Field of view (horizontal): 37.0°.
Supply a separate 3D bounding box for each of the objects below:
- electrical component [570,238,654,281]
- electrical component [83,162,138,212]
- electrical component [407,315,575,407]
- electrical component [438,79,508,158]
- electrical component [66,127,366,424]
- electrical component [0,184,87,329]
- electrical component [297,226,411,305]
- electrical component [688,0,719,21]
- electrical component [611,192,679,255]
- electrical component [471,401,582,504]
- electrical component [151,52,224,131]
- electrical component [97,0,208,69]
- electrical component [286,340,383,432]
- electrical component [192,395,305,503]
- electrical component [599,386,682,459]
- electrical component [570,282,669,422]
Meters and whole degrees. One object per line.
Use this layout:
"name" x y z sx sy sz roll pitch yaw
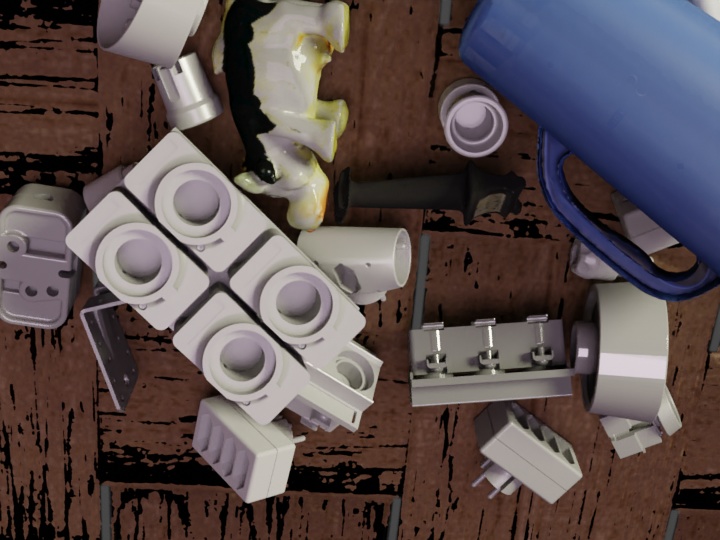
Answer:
"electrical component" 0.195 -0.008 0.827 0.061 0.035 0.035 7 114 -8
"electrical component" -0.166 -0.059 0.790 0.078 0.040 0.040 -28 112 10
"electrical component" 0.098 0.070 0.840 0.121 0.078 0.063 -4 85 0
"electrical component" 0.080 -0.110 0.767 0.045 0.055 0.045 -1 114 -1
"electrical component" -0.098 0.005 0.744 0.105 0.060 0.186 -45 102 0
"electrical component" -0.236 -0.012 0.799 0.054 0.059 0.095 9 114 -6
"electrical component" 0.000 0.000 0.816 0.077 0.043 0.079 2 145 20
"electrical component" 0.264 -0.211 0.714 0.113 0.078 0.057 -19 116 7
"electrical component" 0.229 -0.064 0.795 0.083 0.047 0.075 -22 113 10
"electrical component" 0.126 0.160 0.894 0.083 0.047 0.075 38 108 -17
"electrical component" -0.123 -0.127 0.762 0.040 0.040 0.046 -19 108 7
"electrical component" -0.134 -0.184 0.706 0.064 0.099 0.099 20 112 -17
"electrical component" -0.052 0.072 0.839 0.121 0.078 0.063 33 131 -15
"electrical component" -0.080 0.138 0.869 0.076 0.083 0.047 -8 121 -41
"electrical component" 0.229 0.118 0.880 0.055 0.048 0.066 -24 113 17
"electrical component" 0.193 0.060 0.821 0.060 0.108 0.108 3 114 4
